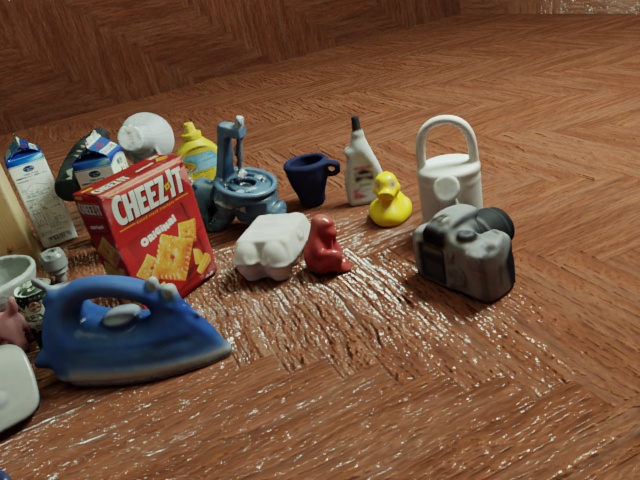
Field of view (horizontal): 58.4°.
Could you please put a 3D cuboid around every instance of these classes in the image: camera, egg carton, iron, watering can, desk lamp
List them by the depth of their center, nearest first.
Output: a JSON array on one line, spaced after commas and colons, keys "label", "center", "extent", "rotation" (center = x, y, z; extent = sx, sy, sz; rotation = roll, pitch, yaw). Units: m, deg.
[{"label": "iron", "center": [-0.253, 0.101, 0.755], "extent": [0.258, 0.142, 0.118], "rotation": [-6, 26, 11]}, {"label": "camera", "center": [0.220, -0.001, 0.804], "extent": [0.137, 0.101, 0.142], "rotation": [-26, 29, -27]}, {"label": "watering can", "center": [0.205, -0.099, 0.901], "extent": [0.101, 0.194, 0.172], "rotation": [-14, 26, -3]}, {"label": "egg carton", "center": [-0.074, 0.008, 0.948], "extent": [0.107, 0.069, 0.150], "rotation": [-2, 27, 19]}, {"label": "desk lamp", "center": [-0.380, -0.166, 1.268], "extent": [0.118, 0.214, 0.203], "rotation": [-13, 26, -2]}]

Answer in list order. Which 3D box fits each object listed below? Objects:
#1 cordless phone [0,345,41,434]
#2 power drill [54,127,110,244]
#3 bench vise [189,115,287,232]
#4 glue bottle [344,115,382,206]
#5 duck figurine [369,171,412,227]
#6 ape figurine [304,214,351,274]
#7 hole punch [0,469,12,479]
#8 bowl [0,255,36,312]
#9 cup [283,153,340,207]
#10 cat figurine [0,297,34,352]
[{"label": "cordless phone", "center": [-0.433, 0.153, 0.676], "extent": [0.148, 0.185, 0.093], "rotation": [-25, 29, -25]}, {"label": "power drill", "center": [-0.461, -0.107, 1.188], "extent": [0.075, 0.209, 0.229], "rotation": [-9, 26, 6]}, {"label": "bench vise", "center": [-0.179, -0.119, 1.079], "extent": [0.207, 0.220, 0.121], "rotation": [-7, 26, 10]}, {"label": "glue bottle", "center": [0.078, -0.152, 1.089], "extent": [0.078, 0.173, 0.037], "rotation": [-12, 26, 0]}, {"label": "duck figurine", "center": [0.123, -0.082, 1.028], "extent": [0.077, 0.086, 0.104], "rotation": [-5, 27, 14]}, {"label": "ape figurine", "center": [0.008, 0.003, 0.897], "extent": [0.076, 0.092, 0.078], "rotation": [-3, 27, 19]}, {"label": "hole punch", "center": [-0.381, 0.247, 0.572], "extent": [0.100, 0.091, 0.109], "rotation": [9, 33, 37]}, {"label": "bowl", "center": [-0.559, 0.096, 0.975], "extent": [0.167, 0.075, 0.167], "rotation": [-10, 26, 5]}, {"label": "cup", "center": [-0.008, -0.117, 1.144], "extent": [0.117, 0.095, 0.092], "rotation": [1, 29, 25]}, {"label": "cat figurine", "center": [-0.505, 0.116, 0.860], "extent": [0.127, 0.118, 0.067], "rotation": [-9, 26, 6]}]
